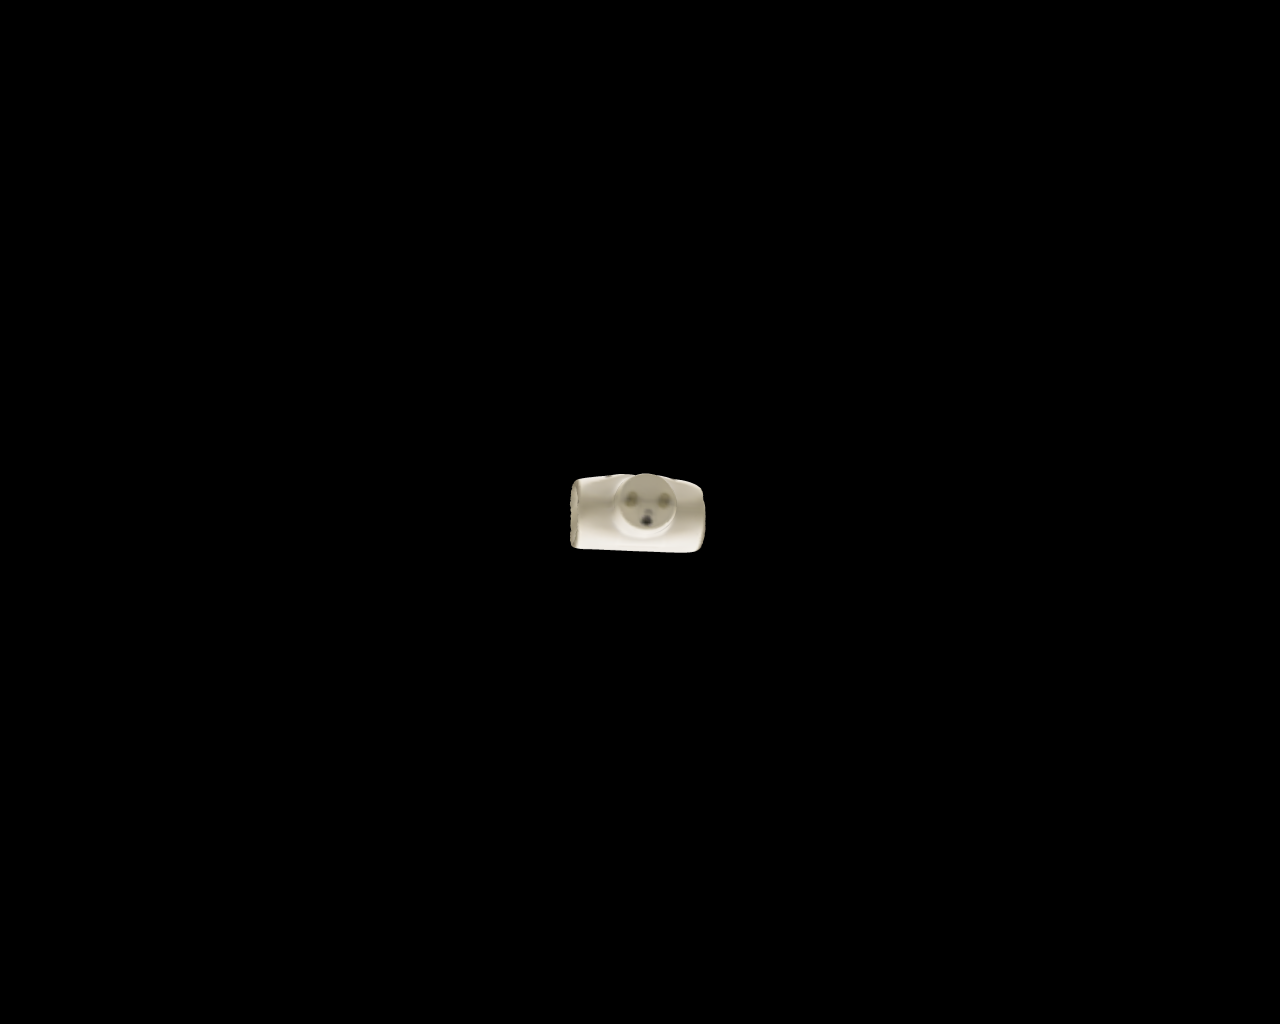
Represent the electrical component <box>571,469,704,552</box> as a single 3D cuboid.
[{"bbox_3d":[0.001,-0.003,0.650,0.077,0.043,0.079,3,-15,-9],"label":"electrical component"}]
